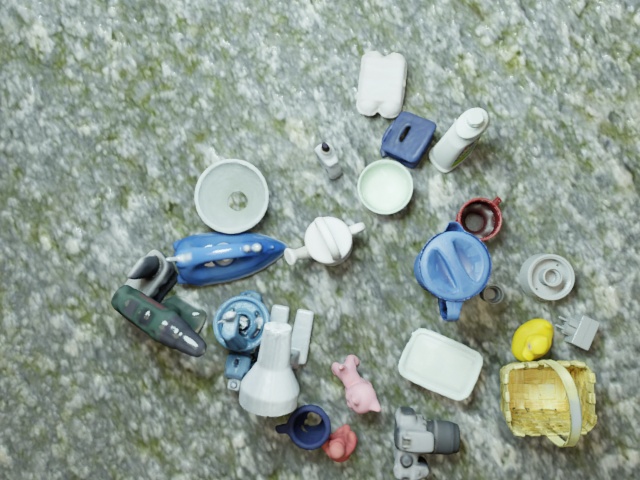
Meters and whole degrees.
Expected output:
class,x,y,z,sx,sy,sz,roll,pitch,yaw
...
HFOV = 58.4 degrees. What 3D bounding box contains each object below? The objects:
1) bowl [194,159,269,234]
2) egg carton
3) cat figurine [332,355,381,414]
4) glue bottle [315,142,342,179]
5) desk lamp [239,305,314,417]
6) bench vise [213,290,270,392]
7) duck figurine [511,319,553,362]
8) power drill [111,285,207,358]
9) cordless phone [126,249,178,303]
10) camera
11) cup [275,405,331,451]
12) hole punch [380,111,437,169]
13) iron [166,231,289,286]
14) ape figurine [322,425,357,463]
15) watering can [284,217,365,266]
class,x,y,z,sx,sy,sz,roll,pitch,yaw
bowl,-0.192,-0.094,1.289,0.167,0.075,0.167,0,85,4
egg carton,0.140,-0.351,1.292,0.107,0.069,0.150,5,86,4
cat figurine,0.075,0.314,1.218,0.067,0.118,0.128,-32,84,1
glue bottle,0.016,-0.182,1.234,0.037,0.173,0.078,-32,84,1
desk lamp,-0.087,0.243,1.186,0.118,0.213,0.203,9,86,5
bench vise,-0.160,0.210,1.190,0.121,0.220,0.207,-11,85,3
duck figurine,0.460,0.216,1.219,0.077,0.086,0.104,40,89,6
power drill,-0.315,0.170,1.208,0.229,0.208,0.076,28,88,5
cordless phone,-0.392,0.090,1.231,0.094,0.185,0.148,34,88,6
camera,0.224,0.434,1.208,0.136,0.101,0.143,2,85,4
cup,-0.033,0.395,1.230,0.117,0.095,0.092,-6,85,3
hole punch,0.193,-0.224,1.268,0.101,0.091,0.109,30,88,6
iron,-0.202,0.029,1.246,0.258,0.141,0.119,-10,85,3
ape figurine,0.040,0.442,1.223,0.077,0.092,0.076,6,86,4
watering can,0.012,0.006,1.208,0.101,0.194,0.173,44,89,6
